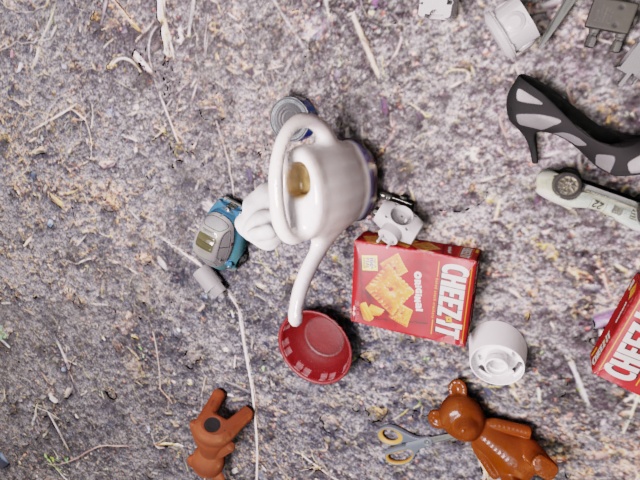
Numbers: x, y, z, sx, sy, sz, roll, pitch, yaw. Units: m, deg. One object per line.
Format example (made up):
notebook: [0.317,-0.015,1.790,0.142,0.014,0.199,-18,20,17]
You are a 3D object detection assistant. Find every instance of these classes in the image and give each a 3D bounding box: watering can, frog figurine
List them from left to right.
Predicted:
frog figurine: [-0.105,-0.042,0.960,0.136,0.161,0.122,-21,94,29]
watering can: [0.003,-0.044,0.879,0.104,0.226,0.343,11,111,42]
